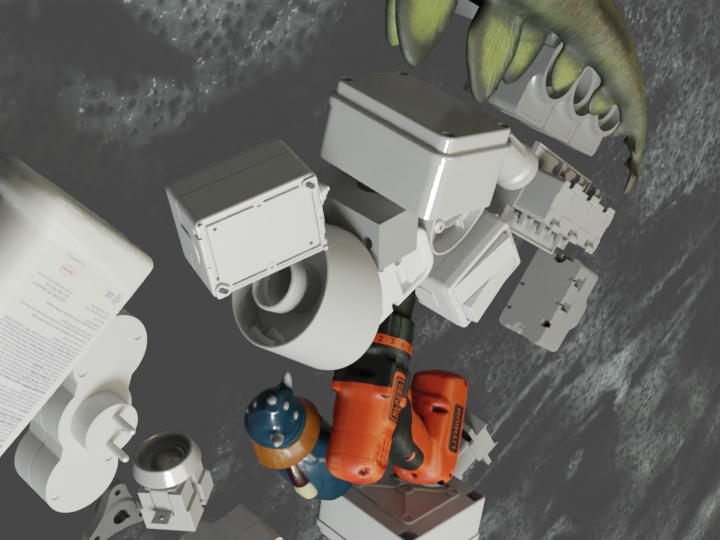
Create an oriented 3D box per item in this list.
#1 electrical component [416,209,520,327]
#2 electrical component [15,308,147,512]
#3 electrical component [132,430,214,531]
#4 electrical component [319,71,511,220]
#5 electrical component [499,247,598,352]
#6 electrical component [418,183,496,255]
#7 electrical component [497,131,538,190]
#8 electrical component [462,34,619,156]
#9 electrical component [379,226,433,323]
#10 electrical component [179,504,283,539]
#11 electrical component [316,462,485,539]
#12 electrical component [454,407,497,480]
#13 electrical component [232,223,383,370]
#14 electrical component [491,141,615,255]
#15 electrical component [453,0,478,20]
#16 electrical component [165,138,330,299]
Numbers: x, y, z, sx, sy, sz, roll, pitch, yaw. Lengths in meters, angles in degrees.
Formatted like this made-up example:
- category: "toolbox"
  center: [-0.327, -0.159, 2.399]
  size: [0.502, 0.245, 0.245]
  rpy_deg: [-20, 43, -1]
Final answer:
- category: "electrical component"
  center: [0.093, -0.009, 0.903]
  size: [0.096, 0.061, 0.061]
  rpy_deg: [-48, 144, -15]
- category: "electrical component"
  center: [-0.161, 0.088, 0.654]
  size: [0.052, 0.074, 0.138]
  rpy_deg: [-6, 120, -49]
- category: "electrical component"
  center: [-0.132, 0.146, 0.751]
  size: [0.066, 0.048, 0.055]
  rpy_deg: [-72, 158, -52]
- category: "electrical component"
  center: [0.037, -0.088, 0.732]
  size: [0.078, 0.113, 0.057]
  rpy_deg: [-16, 130, -44]
- category: "electrical component"
  center: [0.187, 0.029, 1.056]
  size: [0.056, 0.050, 0.089]
  rpy_deg: [25, 95, -55]
- category: "electrical component"
  center: [0.069, -0.063, 0.831]
  size: [0.099, 0.064, 0.099]
  rpy_deg: [-30, 136, -34]
- category: "electrical component"
  center: [0.121, -0.094, 0.895]
  size: [0.040, 0.040, 0.046]
  rpy_deg: [-57, 139, -2]
- category: "electrical component"
  center: [0.163, -0.157, 0.878]
  size: [0.150, 0.062, 0.089]
  rpy_deg: [14, 104, -54]
- category: "electrical component"
  center: [0.000, 0.000, 0.798]
  size: [0.095, 0.059, 0.053]
  rpy_deg: [-44, 142, -20]
- category: "electrical component"
  center: [-0.110, 0.232, 0.838]
  size: [0.089, 0.056, 0.050]
  rpy_deg: [-34, 138, -31]
- category: "electrical component"
  center: [0.036, 0.216, 0.960]
  size: [0.109, 0.109, 0.056]
  rpy_deg: [-19, 126, -43]
- category: "electrical component"
  center: [0.095, 0.173, 1.058]
  size: [0.063, 0.042, 0.081]
  rpy_deg: [-47, 143, -11]
- category: "electrical component"
  center: [-0.037, 0.014, 0.730]
  size: [0.064, 0.099, 0.099]
  rpy_deg: [18, 101, -48]
- category: "electrical component"
  center: [0.176, -0.057, 0.968]
  size: [0.121, 0.063, 0.078]
  rpy_deg: [21, 98, -55]
- category: "electrical component"
  center: [0.076, -0.223, 0.730]
  size: [0.050, 0.056, 0.089]
  rpy_deg: [-37, 139, -28]
- category: "electrical component"
  center: [-0.066, -0.038, 0.673]
  size: [0.096, 0.061, 0.061]
  rpy_deg: [-25, 134, -18]
